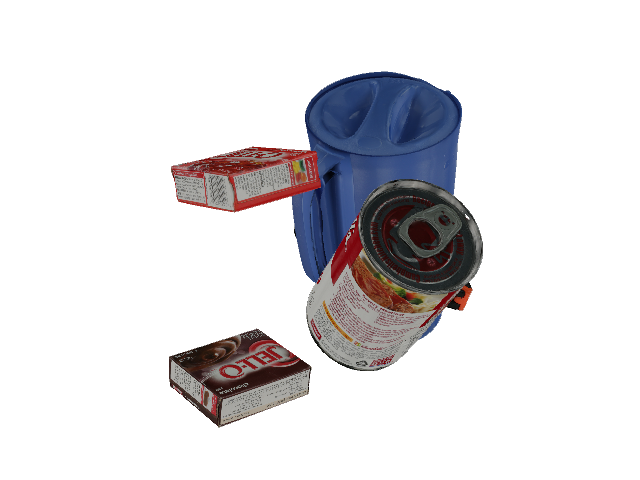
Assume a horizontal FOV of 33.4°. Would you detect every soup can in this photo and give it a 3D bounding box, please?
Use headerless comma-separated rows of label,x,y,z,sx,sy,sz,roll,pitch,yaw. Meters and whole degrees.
soup can,0.038,0.022,0.585,0.068,0.068,0.102,0,-30,-19

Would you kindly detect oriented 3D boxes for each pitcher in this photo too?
pitcher,0.052,-0.016,0.970,0.149,0.243,0.145,-4,39,0

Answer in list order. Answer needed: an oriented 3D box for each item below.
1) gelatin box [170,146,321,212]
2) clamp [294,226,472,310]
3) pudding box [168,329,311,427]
gelatin box,-0.054,-0.046,0.761,0.073,0.030,0.089,-17,16,-31
clamp,0.082,0.014,1.246,0.164,0.036,0.210,-22,52,-39
pudding box,-0.079,0.133,1.052,0.113,0.039,0.090,-17,31,-36
